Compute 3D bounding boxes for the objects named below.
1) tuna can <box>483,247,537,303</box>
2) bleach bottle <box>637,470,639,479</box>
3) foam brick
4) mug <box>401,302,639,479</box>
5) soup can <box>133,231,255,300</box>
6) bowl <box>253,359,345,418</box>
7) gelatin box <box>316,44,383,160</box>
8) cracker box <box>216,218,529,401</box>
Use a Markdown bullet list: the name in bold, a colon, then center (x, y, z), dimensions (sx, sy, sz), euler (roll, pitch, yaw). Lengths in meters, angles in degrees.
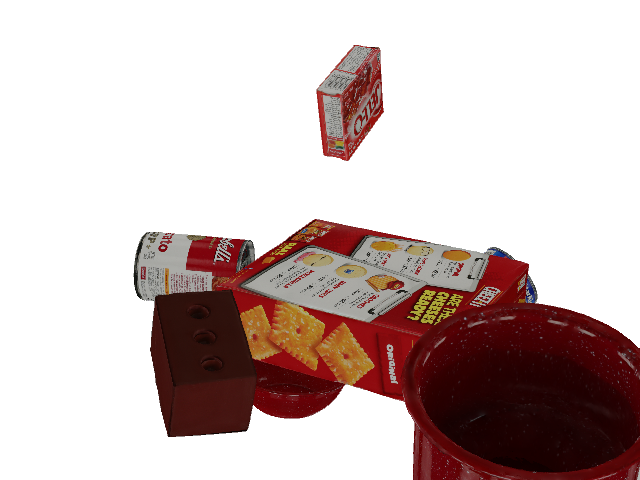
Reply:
- **tuna can**: center (0.219, 0.052, 1.286), dimensions (0.033, 0.086, 0.086), euler (-37, 11, -15)
- **bleach bottle**: center (0.243, 0.102, 0.641), dimensions (0.103, 0.068, 0.250), euler (18, 29, 31)
- **foam brick**: center (-0.076, 0.077, 0.676), dimensions (0.053, 0.051, 0.078), euler (-3, 43, -19)
- **mug**: center (0.088, 0.084, 0.399), dimensions (0.117, 0.081, 0.093), euler (5, 36, 9)
- **soup can**: center (-0.119, 0.029, 1.017), dimensions (0.102, 0.068, 0.068), euler (5, 1, 9)
- **bowl**: center (-0.040, 0.179, 1.348), dimensions (0.162, 0.055, 0.162), euler (4, 21, -2)
- **gelatin box**: center (0.030, -0.130, 0.997), dimensions (0.030, 0.073, 0.089), euler (14, 43, 22)
- **cracker box**: center (0.045, 0.057, 0.899), dimensions (0.214, 0.072, 0.163), euler (13, 27, 28)
